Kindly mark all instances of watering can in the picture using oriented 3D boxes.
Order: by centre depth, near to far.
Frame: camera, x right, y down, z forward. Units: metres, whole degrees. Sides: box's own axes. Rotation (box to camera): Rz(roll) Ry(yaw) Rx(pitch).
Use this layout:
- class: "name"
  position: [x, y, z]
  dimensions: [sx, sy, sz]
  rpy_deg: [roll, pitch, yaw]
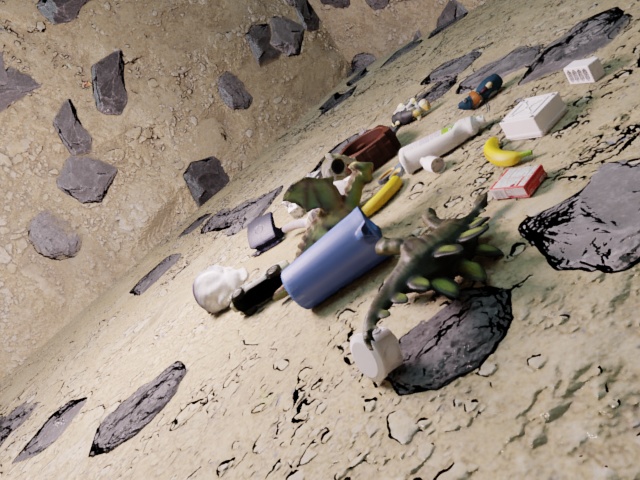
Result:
- class: "watering can"
  position: [0.005, -0.077, 1.522]
  dimensions: [0.344, 0.103, 0.229]
  rpy_deg: [-36, 18, 23]

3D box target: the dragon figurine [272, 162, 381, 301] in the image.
- class: "dragon figurine"
  position: [-0.006, -0.048, 1.280]
  dimensions: [0.413, 0.239, 0.123]
  rpy_deg: [-38, 23, -11]

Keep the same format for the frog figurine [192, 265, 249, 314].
- class: "frog figurine"
  position: [-0.288, 0.137, 1.516]
  dimensions: [0.158, 0.120, 0.140]
  rpy_deg: [-22, 55, 15]
